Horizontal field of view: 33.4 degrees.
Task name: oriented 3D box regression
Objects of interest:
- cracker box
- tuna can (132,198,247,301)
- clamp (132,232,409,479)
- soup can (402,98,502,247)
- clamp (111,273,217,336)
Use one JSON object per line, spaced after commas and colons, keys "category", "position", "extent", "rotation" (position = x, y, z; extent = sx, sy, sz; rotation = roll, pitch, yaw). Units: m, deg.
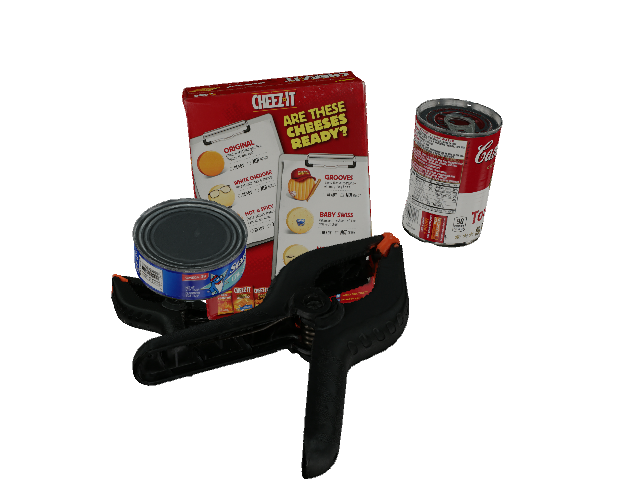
{"category": "cracker box", "position": [-0.037, -0.043, 1.003], "extent": [0.164, 0.214, 0.072], "rotation": [-7, 19, -7]}
{"category": "tuna can", "position": [-0.098, 0.007, 0.806], "extent": [0.086, 0.034, 0.086], "rotation": [3, 39, -3]}
{"category": "clamp", "position": [0.000, 0.054, 0.566], "extent": [0.120, 0.039, 0.171], "rotation": [36, 52, 28]}
{"category": "soup can", "position": [0.104, -0.054, 0.857], "extent": [0.068, 0.102, 0.068], "rotation": [4, 29, -3]}
{"category": "clamp", "position": [-0.156, 0.084, 1.136], "extent": [0.210, 0.036, 0.164], "rotation": [18, 21, 28]}
